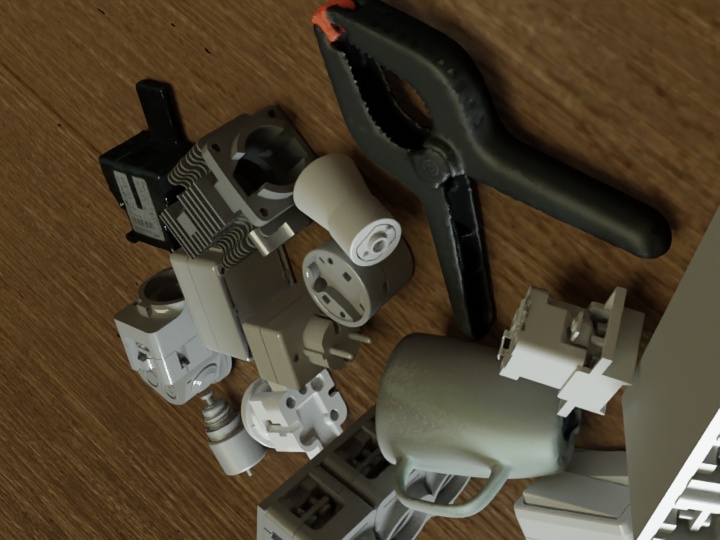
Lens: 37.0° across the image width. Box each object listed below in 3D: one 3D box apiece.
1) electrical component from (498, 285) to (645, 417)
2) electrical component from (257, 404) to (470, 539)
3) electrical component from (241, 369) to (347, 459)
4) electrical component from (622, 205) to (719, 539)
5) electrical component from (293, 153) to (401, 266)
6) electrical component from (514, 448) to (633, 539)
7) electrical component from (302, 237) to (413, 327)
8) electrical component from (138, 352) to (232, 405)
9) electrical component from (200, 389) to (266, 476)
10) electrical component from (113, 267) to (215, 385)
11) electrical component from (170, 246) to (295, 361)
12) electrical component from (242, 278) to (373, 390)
[{"bbox_3d":[0.108,0.041,0.563,0.064,0.042,0.081,17,151,1],"label":"electrical component"},{"bbox_3d":[0.007,0.151,0.703,0.062,0.150,0.089,34,140,26],"label":"electrical component"},{"bbox_3d":[-0.052,0.105,0.810,0.057,0.058,0.078,-10,113,48],"label":"electrical component"},{"bbox_3d":[0.173,0.052,0.480,0.062,0.089,0.150,9,136,-1],"label":"electrical component"},{"bbox_3d":[-0.005,-0.033,0.635,0.065,0.044,0.044,50,149,38],"label":"electrical component"},{"bbox_3d":[0.137,0.141,0.627,0.096,0.062,0.061,-3,117,49],"label":"electrical component"},{"bbox_3d":[0.000,0.000,0.670,0.055,0.047,0.055,29,138,29],"label":"electrical component"},{"bbox_3d":[-0.149,0.067,0.889,0.080,0.051,0.080,28,138,29],"label":"electrical component"},{"bbox_3d":[-0.112,0.138,0.917,0.040,0.040,0.078,-11,111,51],"label":"electrical component"},{"bbox_3d":[-0.133,0.034,0.810,0.050,0.089,0.055,17,132,39],"label":"electrical component"},{"bbox_3d":[-0.090,0.006,0.763,0.061,0.062,0.096,11,128,42],"label":"electrical component"},{"bbox_3d":[-0.026,0.045,0.721,0.077,0.066,0.047,12,128,42],"label":"electrical component"}]
